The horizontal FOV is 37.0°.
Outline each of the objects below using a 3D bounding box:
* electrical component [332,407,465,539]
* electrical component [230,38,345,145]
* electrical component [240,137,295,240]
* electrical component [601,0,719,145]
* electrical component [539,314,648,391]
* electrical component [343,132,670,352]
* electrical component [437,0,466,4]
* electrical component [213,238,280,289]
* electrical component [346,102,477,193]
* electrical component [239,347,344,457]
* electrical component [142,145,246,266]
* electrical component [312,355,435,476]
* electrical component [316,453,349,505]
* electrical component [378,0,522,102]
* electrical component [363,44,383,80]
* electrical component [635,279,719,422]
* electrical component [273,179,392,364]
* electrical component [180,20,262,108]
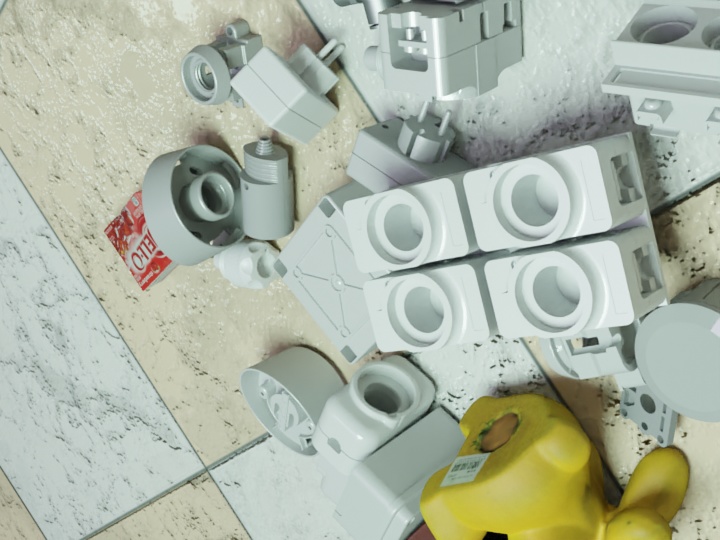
[{"bbox_3d":[0.042,0.172,0.858,0.057,0.113,0.078,42,136,22],"label":"electrical component"},{"bbox_3d":[-0.041,-0.140,0.790,0.076,0.083,0.047,-44,78,9],"label":"electrical component"},{"bbox_3d":[-0.076,-0.070,0.881,0.043,0.043,0.081,23,128,33],"label":"electrical component"},{"bbox_3d":[0.204,-0.104,0.573,0.121,0.078,0.063,16,145,38],"label":"electrical component"},{"bbox_3d":[0.156,0.041,0.712,0.057,0.058,0.078,-17,100,45],"label":"electrical component"},{"bbox_3d":[0.084,-0.012,0.674,0.186,0.060,0.105,-10,96,39],"label":"electrical component"},{"bbox_3d":[0.058,-0.193,0.663,0.081,0.064,0.042,17,123,37],"label":"electrical component"},{"bbox_3d":[-0.103,-0.007,0.944,0.062,0.043,0.043,8,118,43],"label":"electrical component"},{"bbox_3d":[0.044,-0.084,0.755,0.083,0.047,0.075,36,127,23],"label":"electrical component"},{"bbox_3d":[-0.059,0.119,0.960,0.099,0.064,0.099,23,128,33],"label":"electrical component"},{"bbox_3d":[-0.140,-0.056,0.914,0.064,0.099,0.099,-16,102,41],"label":"electrical component"},{"bbox_3d":[0.013,0.113,0.864,0.054,0.095,0.059,41,135,20],"label":"electrical component"},{"bbox_3d":[0.003,0.167,0.937,0.059,0.054,0.095,36,134,24],"label":"electrical component"},{"bbox_3d":[0.058,-0.141,0.674,0.050,0.089,0.055,16,123,38],"label":"electrical component"},{"bbox_3d":[0.031,-0.144,0.734,0.062,0.043,0.043,11,120,41],"label":"electrical component"},{"bbox_3d":[0.216,0.049,0.663,0.080,0.051,0.080,23,128,33],"label":"electrical component"},{"bbox_3d":[0.000,0.000,0.839,0.108,0.056,0.108,51,138,9],"label":"electrical component"},{"bbox_3d":[-0.108,-0.158,0.850,0.048,0.055,0.066,16,123,38],"label":"electrical component"}]
